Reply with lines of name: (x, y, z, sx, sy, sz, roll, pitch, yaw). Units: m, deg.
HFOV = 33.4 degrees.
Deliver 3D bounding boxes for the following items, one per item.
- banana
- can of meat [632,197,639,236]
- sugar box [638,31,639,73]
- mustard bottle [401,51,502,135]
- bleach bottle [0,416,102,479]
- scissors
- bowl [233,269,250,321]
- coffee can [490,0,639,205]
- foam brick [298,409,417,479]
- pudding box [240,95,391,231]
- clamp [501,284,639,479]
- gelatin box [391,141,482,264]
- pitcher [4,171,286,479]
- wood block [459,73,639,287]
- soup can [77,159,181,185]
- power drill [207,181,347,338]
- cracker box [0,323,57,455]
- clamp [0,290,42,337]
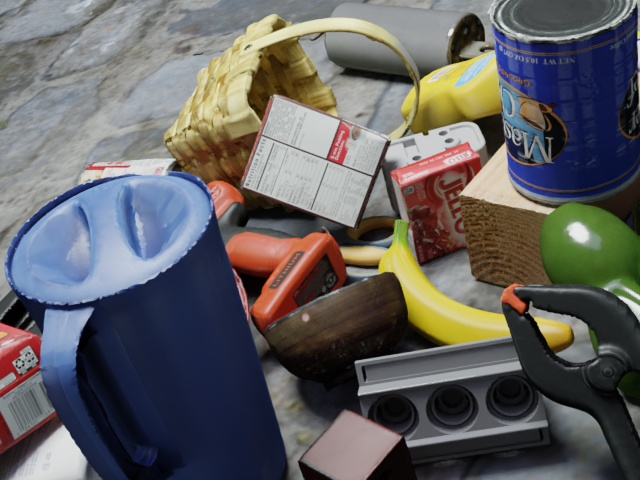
banana: (0.106, 0.052, 0.832, 0.037, 0.070, 0.198, 13, 17, -47)
can of meat: (0.315, -0.030, 0.858, 0.102, 0.057, 0.083, 11, 42, 32)
sugar box: (0.280, -0.153, 1.006, 0.048, 0.093, 0.176, -28, 37, -14)
mustard bottle: (0.162, -0.148, 1.009, 0.096, 0.058, 0.192, -36, 12, -24)
bleach bottle: (-0.274, 0.180, 0.812, 0.251, 0.068, 0.102, -10, 34, 13)
scissors: (-0.006, 0.001, 0.981, 0.202, 0.016, 0.096, 12, 43, 34)
bowl: (-0.139, 0.070, 0.854, 0.162, 0.055, 0.162, -14, 58, 24)
coffee can: (0.184, -0.111, 0.791, 0.103, 0.140, 0.103, -9, 37, 7)
foam brick: (0.028, 0.161, 0.701, 0.051, 0.078, 0.053, 20, 51, 38)
pudding box: (-0.004, -0.068, 0.944, 0.113, 0.090, 0.039, 21, 7, 1)
clamp: (0.183, 0.093, 0.677, 0.172, 0.039, 0.120, 29, 93, 18)
gelatin box: (0.106, -0.031, 0.915, 0.073, 0.089, 0.030, -20, 36, -5)
pitcher: (-0.105, 0.089, 0.709, 0.149, 0.243, 0.145, -31, 38, -19)
wood block: (0.211, -0.053, 0.902, 0.090, 0.091, 0.205, 15, 46, 35)
soup can: (-0.183, -0.046, 1.070, 0.102, 0.068, 0.068, -1, 39, 20)
power drill: (-0.086, 0.034, 0.926, 0.188, 0.057, 0.184, 18, 59, 37)
cracker box: (-0.312, 0.122, 0.800, 0.164, 0.072, 0.214, -36, 28, -33)
clamp: (-0.277, 0.106, 0.932, 0.164, 0.036, 0.210, -16, 36, 5)
